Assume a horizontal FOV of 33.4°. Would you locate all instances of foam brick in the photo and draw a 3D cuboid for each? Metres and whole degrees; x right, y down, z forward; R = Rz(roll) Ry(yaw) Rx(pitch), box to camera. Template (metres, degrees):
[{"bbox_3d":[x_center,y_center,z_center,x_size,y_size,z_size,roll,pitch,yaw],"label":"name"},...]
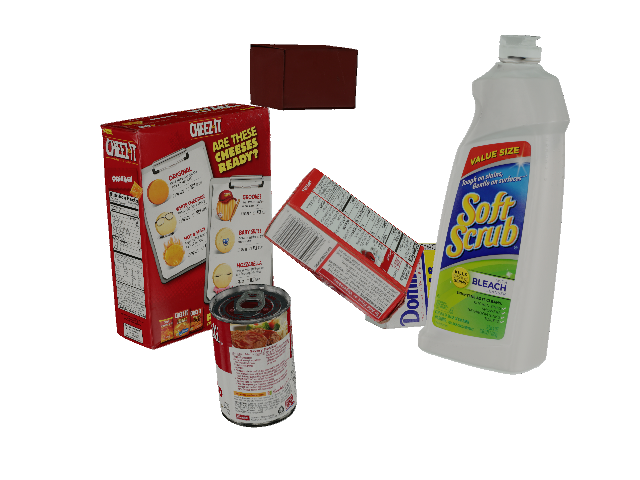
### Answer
[{"bbox_3d":[-0.014,-0.138,0.899,0.078,0.051,0.053,-6,16,-35],"label":"foam brick"}]

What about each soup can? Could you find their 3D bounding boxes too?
[{"bbox_3d":[-0.055,0.096,0.897,0.068,0.102,0.068,-3,24,1],"label":"soup can"}]

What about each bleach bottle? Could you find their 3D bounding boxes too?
[{"bbox_3d":[0.135,-0.030,0.819,0.103,0.251,0.067,12,16,37],"label":"bleach bottle"}]

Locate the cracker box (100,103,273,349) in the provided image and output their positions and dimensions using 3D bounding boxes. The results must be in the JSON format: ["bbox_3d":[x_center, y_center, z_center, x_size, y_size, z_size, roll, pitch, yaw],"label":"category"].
[{"bbox_3d":[-0.128,-0.019,1.056,0.072,0.214,0.163,13,21,43],"label":"cracker box"}]

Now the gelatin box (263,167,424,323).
[{"bbox_3d":[0.016,0.002,0.640,0.089,0.030,0.073,37,24,-3],"label":"gelatin box"}]

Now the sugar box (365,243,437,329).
[{"bbox_3d":[0.139,0.050,1.245,0.175,0.093,0.048,-3,14,-34],"label":"sugar box"}]
